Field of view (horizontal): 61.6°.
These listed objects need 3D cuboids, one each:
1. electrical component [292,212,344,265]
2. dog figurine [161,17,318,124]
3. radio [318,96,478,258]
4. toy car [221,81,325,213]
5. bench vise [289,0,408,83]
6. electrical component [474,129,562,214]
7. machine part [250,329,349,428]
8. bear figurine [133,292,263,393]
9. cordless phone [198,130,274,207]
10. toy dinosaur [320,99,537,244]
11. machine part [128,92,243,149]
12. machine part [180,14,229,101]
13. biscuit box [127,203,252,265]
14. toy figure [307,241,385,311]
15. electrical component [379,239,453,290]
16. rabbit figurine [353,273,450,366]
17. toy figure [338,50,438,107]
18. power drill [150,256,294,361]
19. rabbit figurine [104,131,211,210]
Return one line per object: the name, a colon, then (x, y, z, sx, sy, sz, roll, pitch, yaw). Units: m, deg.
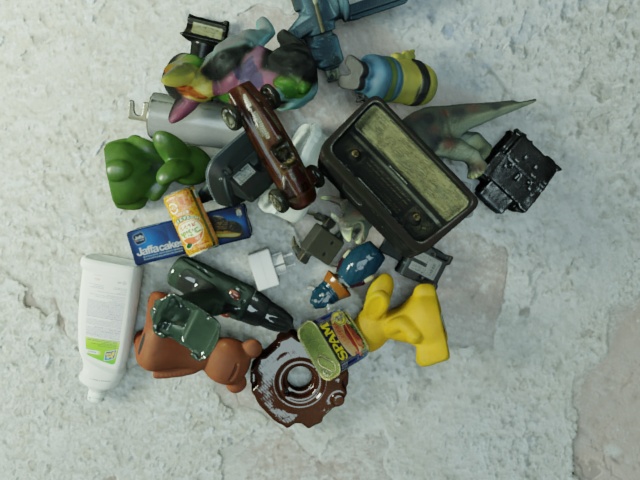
electrical component: (-0.002, -0.001, 0.952, 0.078, 0.045, 0.102, 27, 96, -35)
dog figurine: (-0.135, -0.245, 0.834, 0.219, 0.108, 0.192, -35, 62, -27)
radio: (0.110, -0.090, 0.816, 0.131, 0.073, 0.229, -42, 84, -10)
toy car: (-0.065, -0.136, 0.786, 0.089, 0.053, 0.202, -34, 104, -24)
bench vise: (0.047, -0.384, 0.884, 0.241, 0.129, 0.223, -18, 99, 1)
electrical component: (0.343, -0.113, 0.962, 0.115, 0.058, 0.134, 39, 91, -5)
machine part: (-0.037, 0.248, 0.965, 0.179, 0.056, 0.179, 0, 95, -3)
bear figurine: (-0.210, 0.180, 0.924, 0.196, 0.132, 0.120, 14, 109, -25)
cordless phone: (-0.133, -0.111, 0.879, 0.088, 0.184, 0.146, 50, 65, -13)
toy dinosaur: (0.170, -0.147, 0.920, 0.192, 0.131, 0.405, 42, 85, -8)
machine part: (-0.197, -0.195, 0.899, 0.243, 0.079, 0.079, 7, 95, -6)
machine part: (-0.199, -0.307, 0.910, 0.084, 0.039, 0.138, 7, 93, -13)
biscuit box: (-0.221, -0.011, 0.923, 0.203, 0.059, 0.062, -14, 96, -3)
toy figure: (0.047, 0.068, 0.954, 0.154, 0.064, 0.057, -42, 135, 5)
electrical component: (0.169, 0.033, 0.966, 0.119, 0.048, 0.075, 30, 92, -8)
rabbit figurine: (0.129, 0.147, 0.939, 0.173, 0.122, 0.162, -16, 110, 19)
toy figure: (0.117, -0.260, 0.886, 0.180, 0.082, 0.089, -10, 65, -42)
power drill: (-0.160, 0.112, 0.867, 0.232, 0.207, 0.086, 30, 111, 4)
rabbit figurine: (-0.259, -0.126, 0.877, 0.170, 0.159, 0.121, -10, 86, -19)
